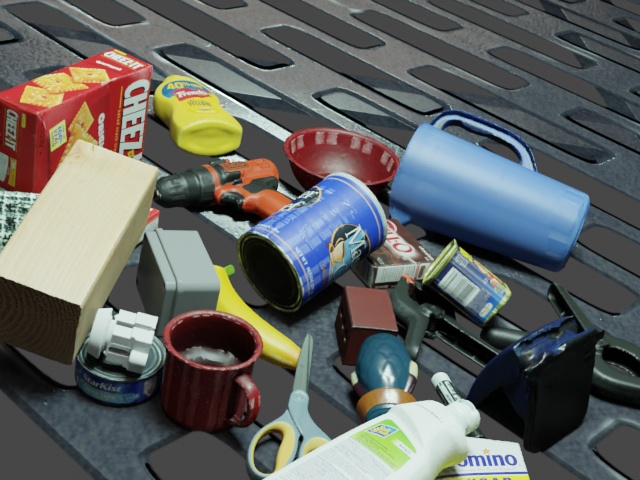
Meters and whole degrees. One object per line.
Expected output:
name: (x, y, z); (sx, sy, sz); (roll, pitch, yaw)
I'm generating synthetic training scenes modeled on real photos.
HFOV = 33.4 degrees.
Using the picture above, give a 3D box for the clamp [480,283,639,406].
clamp: (0.305, 0.120, 1.200); (0.210, 0.036, 0.164); (27, 35, 24)

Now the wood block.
wood block: (-0.238, 0.008, 1.033); (0.091, 0.090, 0.206); (19, 42, -1)

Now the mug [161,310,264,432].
mug: (-0.097, 0.130, 0.995); (0.093, 0.081, 0.117); (-19, 42, -42)

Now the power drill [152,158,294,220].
power drill: (-0.090, -0.040, 1.312); (0.184, 0.057, 0.188); (-15, 39, -38)

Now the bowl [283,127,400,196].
bowl: (0.026, -0.093, 1.444); (0.162, 0.055, 0.162); (9, 30, -5)

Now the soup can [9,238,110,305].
soup can: (-0.272, 0.034, 1.112); (0.102, 0.068, 0.068); (2, 31, -17)

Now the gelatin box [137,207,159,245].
gelatin box: (-0.245, -0.022, 1.254); (0.089, 0.030, 0.073); (19, 31, 17)

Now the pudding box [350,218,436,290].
pudding box: (0.076, 0.016, 1.295); (0.089, 0.039, 0.114); (-5, 34, -26)

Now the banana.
banana: (-0.083, 0.076, 1.137); (0.069, 0.037, 0.198); (-7, 35, -29)

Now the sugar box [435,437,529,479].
sugar box: (0.143, 0.243, 0.927); (0.093, 0.048, 0.176); (7, 31, -7)

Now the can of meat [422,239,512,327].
can of meat: (0.166, 0.050, 1.207); (0.084, 0.057, 0.102); (39, 8, 2)

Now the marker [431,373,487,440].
marker: (0.138, 0.171, 1.059); (0.020, 0.020, 0.121); (3, 24, -16)

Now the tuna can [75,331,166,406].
tuna can: (-0.192, 0.121, 1.026); (0.086, 0.034, 0.086); (9, 30, -5)

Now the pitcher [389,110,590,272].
pitcher: (0.220, -0.059, 1.377); (0.243, 0.149, 0.144); (22, 25, 11)

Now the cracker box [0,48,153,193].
cracker box: (-0.292, -0.118, 1.266); (0.072, 0.164, 0.213); (25, 33, 19)

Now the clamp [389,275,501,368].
clamp: (0.132, 0.095, 1.183); (0.120, 0.039, 0.171); (17, 25, -18)

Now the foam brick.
foam brick: (0.049, 0.093, 1.141); (0.051, 0.053, 0.078); (6, 30, -10)

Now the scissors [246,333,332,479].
scissors: (-0.005, 0.166, 1.015); (0.096, 0.016, 0.201); (23, 38, 9)

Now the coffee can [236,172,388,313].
coffee can: (-0.008, 0.001, 1.191); (0.103, 0.103, 0.140); (32, 52, 31)

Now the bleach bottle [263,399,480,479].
bleach bottle: (0.044, 0.204, 0.895); (0.250, 0.068, 0.103); (-24, 42, -32)

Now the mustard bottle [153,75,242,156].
mustard bottle: (-0.187, -0.187, 1.527); (0.096, 0.058, 0.192); (-4, 33, -26)
